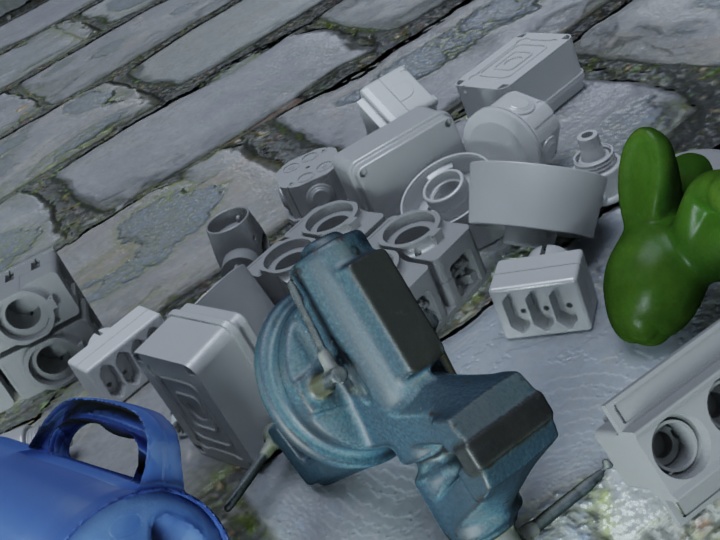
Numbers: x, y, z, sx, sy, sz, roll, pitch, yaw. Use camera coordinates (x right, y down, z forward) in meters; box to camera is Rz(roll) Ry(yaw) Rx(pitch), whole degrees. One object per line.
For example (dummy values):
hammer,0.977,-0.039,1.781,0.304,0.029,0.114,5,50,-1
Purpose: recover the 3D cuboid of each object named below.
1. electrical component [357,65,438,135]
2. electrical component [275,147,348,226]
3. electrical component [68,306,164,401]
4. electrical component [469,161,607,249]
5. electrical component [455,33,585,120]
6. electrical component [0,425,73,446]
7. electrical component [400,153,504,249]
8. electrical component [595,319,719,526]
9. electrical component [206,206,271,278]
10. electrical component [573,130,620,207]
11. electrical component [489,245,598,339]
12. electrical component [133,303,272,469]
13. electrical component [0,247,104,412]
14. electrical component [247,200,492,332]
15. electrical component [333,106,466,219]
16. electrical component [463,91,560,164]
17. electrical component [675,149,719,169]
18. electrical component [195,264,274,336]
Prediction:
electrical component,0.039,-0.145,1.085,0.061,0.096,0.061,-32,59,-13
electrical component,-0.043,-0.082,1.080,0.080,0.051,0.080,-18,30,11
electrical component,-0.219,0.073,0.962,0.083,0.047,0.076,-41,34,-27
electrical component,0.137,-0.048,0.850,0.108,0.060,0.108,7,0,0
electrical component,0.164,-0.188,1.091,0.113,0.057,0.078,-39,32,-24
electrical component,-0.268,0.147,0.884,0.062,0.043,0.043,-21,29,4
electrical component,0.088,-0.055,0.950,0.099,0.064,0.099,-22,40,20
electrical component,0.201,0.078,0.619,0.121,0.078,0.063,-33,1,-14
electrical component,-0.106,-0.006,0.977,0.043,0.077,0.079,-19,30,10
electrical component,0.197,-0.086,0.896,0.048,0.062,0.048,-18,30,11
electrical component,0.140,0.007,0.803,0.066,0.047,0.076,-9,33,26
electrical component,-0.103,0.085,0.791,0.078,0.113,0.057,8,45,43
electrical component,-0.341,0.074,0.994,0.186,0.105,0.060,-27,29,-3
electrical component,0.000,0.000,0.905,0.186,0.060,0.105,10,44,46
electrical component,0.042,-0.095,1.010,0.113,0.078,0.057,-31,27,-12
electrical component,0.139,-0.118,0.976,0.080,0.080,0.051,8,37,44
electrical component,0.252,-0.053,0.813,0.080,0.051,0.080,-18,30,11
electrical component,-0.119,0.044,0.897,0.099,0.064,0.099,-40,12,10
